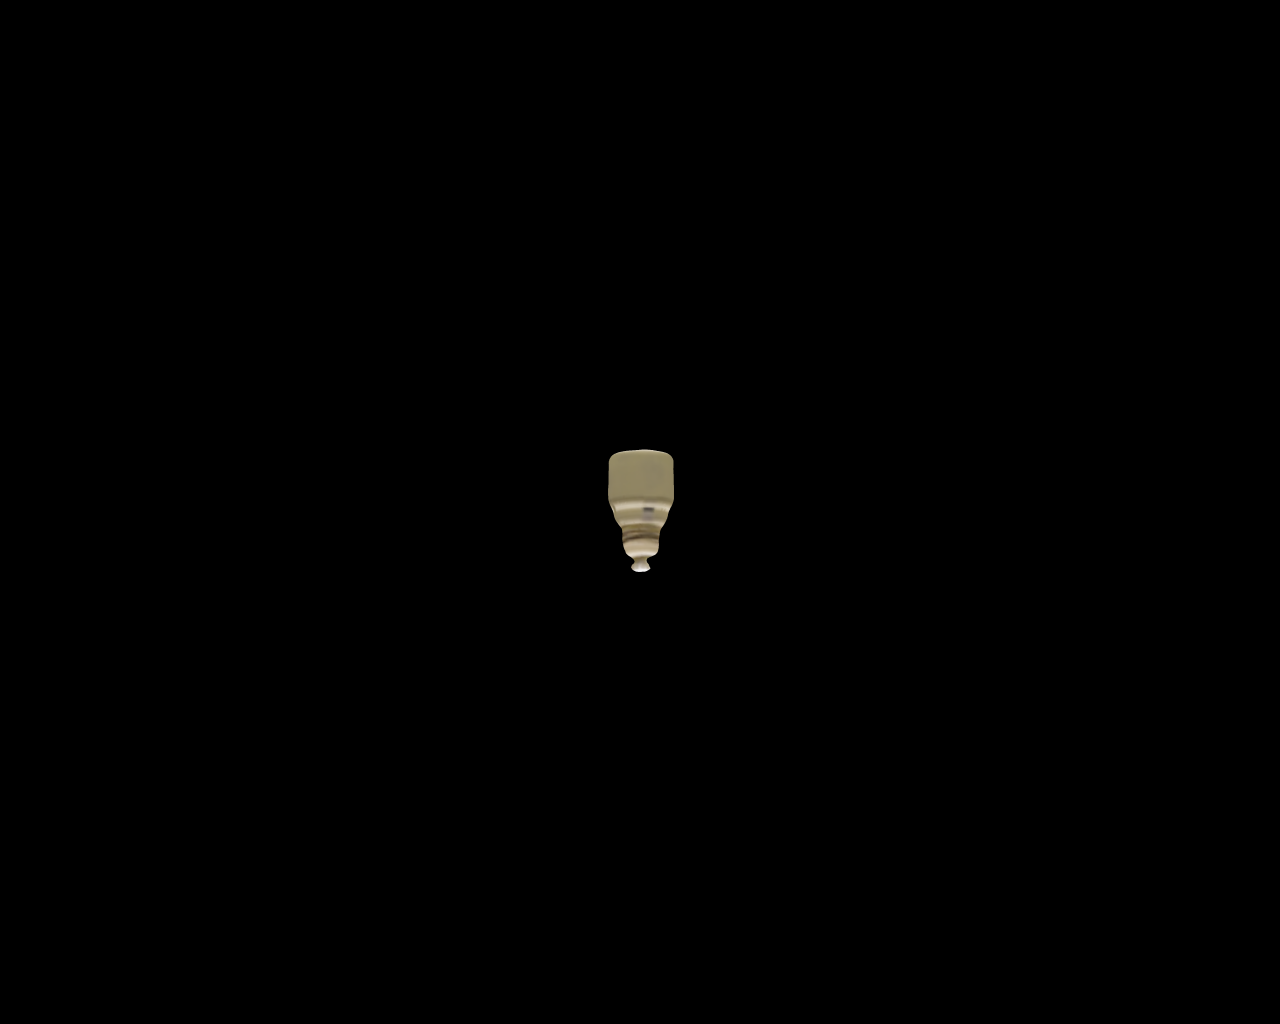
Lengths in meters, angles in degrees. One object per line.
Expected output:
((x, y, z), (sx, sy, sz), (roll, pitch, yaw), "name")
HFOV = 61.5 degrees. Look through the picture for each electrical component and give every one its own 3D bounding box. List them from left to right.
((0.001, -0.003, 0.650), (0.040, 0.078, 0.040), (0, -8, 0), "electrical component")
